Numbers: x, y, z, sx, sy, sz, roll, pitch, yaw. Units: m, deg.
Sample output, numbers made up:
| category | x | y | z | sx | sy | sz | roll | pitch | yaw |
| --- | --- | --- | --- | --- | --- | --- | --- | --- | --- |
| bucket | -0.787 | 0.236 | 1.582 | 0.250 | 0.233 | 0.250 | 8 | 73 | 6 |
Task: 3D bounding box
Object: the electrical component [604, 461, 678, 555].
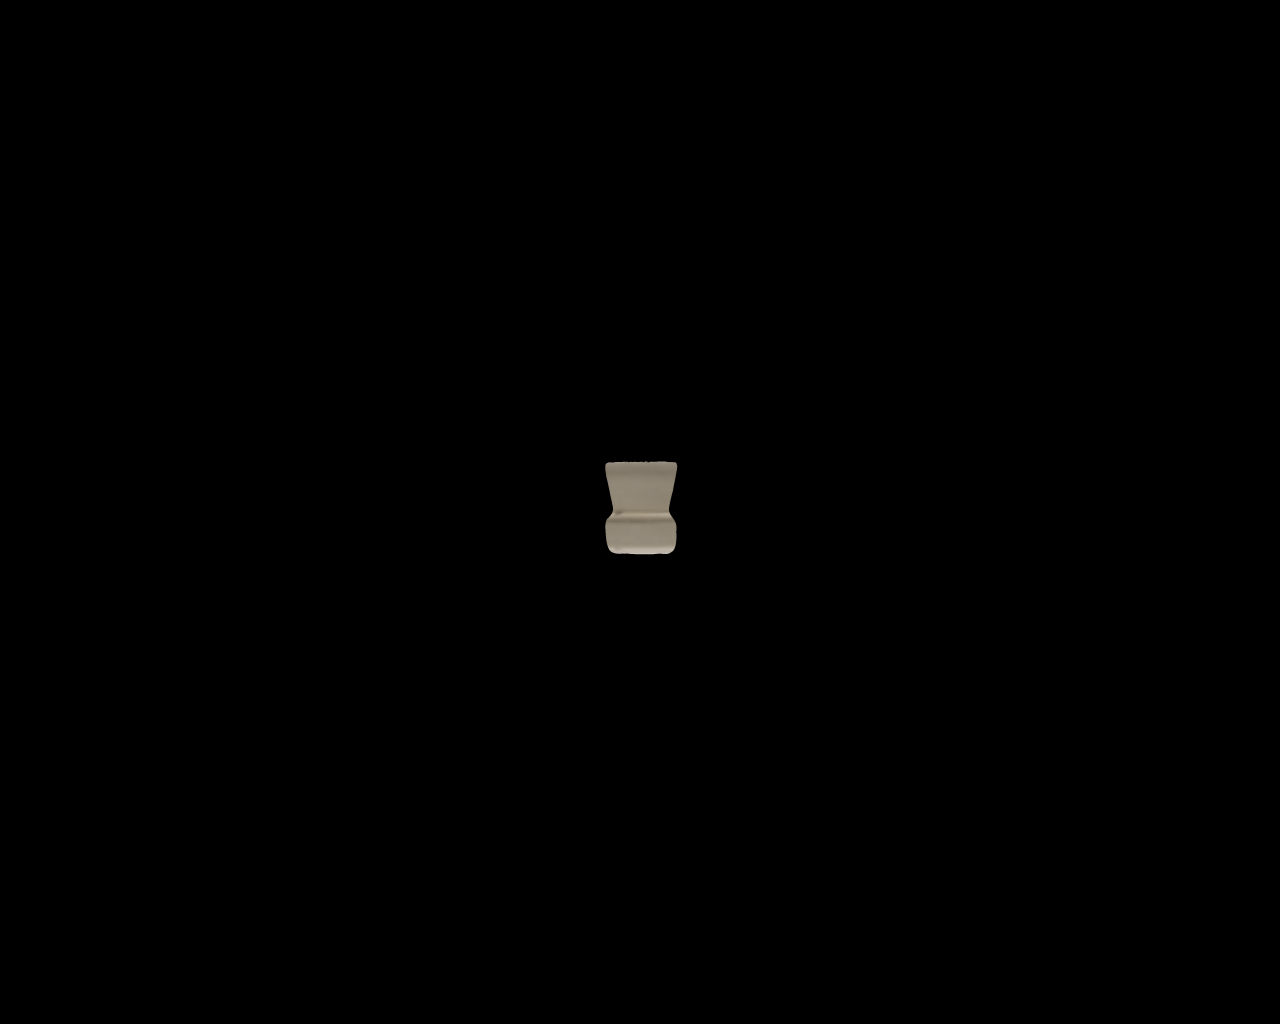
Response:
| category | x | y | z | sx | sy | sz | roll | pitch | yaw |
| --- | --- | --- | --- | --- | --- | --- | --- | --- | --- |
| electrical component | 0.001 | -0.003 | 0.650 | 0.045 | 0.055 | 0.045 | 0 | 0 | 0 |
